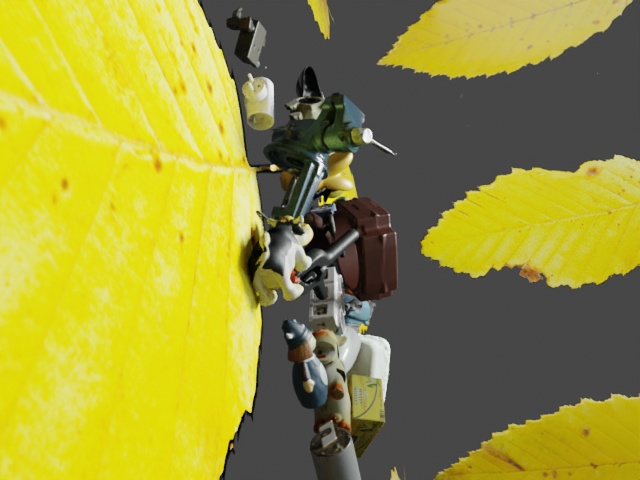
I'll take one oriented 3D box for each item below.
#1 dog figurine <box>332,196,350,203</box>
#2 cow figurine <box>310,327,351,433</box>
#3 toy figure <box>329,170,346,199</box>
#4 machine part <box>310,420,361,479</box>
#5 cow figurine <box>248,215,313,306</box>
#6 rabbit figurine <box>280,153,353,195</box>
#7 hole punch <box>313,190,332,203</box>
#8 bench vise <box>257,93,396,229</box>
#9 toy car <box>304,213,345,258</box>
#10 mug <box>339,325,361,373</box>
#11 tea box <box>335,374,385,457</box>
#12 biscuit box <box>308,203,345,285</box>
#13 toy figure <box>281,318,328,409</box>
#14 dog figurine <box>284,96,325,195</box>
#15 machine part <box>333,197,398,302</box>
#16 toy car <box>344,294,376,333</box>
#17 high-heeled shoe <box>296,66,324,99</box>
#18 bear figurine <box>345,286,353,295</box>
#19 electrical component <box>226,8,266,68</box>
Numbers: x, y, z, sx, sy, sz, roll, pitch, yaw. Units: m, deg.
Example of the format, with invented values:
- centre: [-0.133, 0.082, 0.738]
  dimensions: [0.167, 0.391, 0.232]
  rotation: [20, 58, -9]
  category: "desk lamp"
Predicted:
- centre: [0.072, -0.057, 1.472]
  dimensions: [0.108, 0.192, 0.219]
  rotation: [-61, 158, 9]
  category: "dog figurine"
- centre: [0.015, 0.247, 0.987]
  dimensions: [0.127, 0.086, 0.194]
  rotation: [-86, 167, -60]
  category: "cow figurine"
- centre: [0.020, -0.192, 1.450]
  dimensions: [0.180, 0.082, 0.089]
  rotation: [77, 21, -48]
  category: "toy figure"
- centre: [0.035, 0.426, 0.960]
  dimensions: [0.079, 0.079, 0.243]
  rotation: [-70, 149, -71]
  category: "machine part"
- centre: [-0.059, 0.010, 0.802]
  dimensions: [0.167, 0.068, 0.098]
  rotation: [-74, 147, -51]
  category: "cow figurine"
- centre: [-0.011, -0.135, 1.075]
  dimensions: [0.173, 0.163, 0.121]
  rotation: [-50, 145, -54]
  category: "rabbit figurine"
- centre: [0.000, -0.165, 1.343]
  dimensions: [0.142, 0.092, 0.115]
  rotation: [-86, -167, -64]
  category: "hole punch"
- centre: [-0.016, -0.121, 0.904]
  dimensions: [0.128, 0.224, 0.240]
  rotation: [37, 70, -52]
  category: "bench vise"
- centre: [-0.002, -0.003, 1.105]
  dimensions: [0.202, 0.089, 0.053]
  rotation: [59, 19, -66]
  category: "toy car"
- centre: [0.040, 0.259, 1.180]
  dimensions: [0.107, 0.081, 0.109]
  rotation: [-54, 146, -63]
  category: "mug"
- centre: [0.073, 0.360, 1.090]
  dimensions: [0.098, 0.068, 0.169]
  rotation: [-90, -168, -47]
  category: "tea box"
- centre: [0.023, 0.016, 1.317]
  dimensions: [0.059, 0.063, 0.202]
  rotation: [-74, 153, -66]
  category: "biscuit box"
- centre: [-0.026, 0.199, 0.888]
  dimensions: [0.064, 0.058, 0.154]
  rotation: [7, -68, 59]
  category: "toy figure"
- centre: [-0.021, -0.218, 1.235]
  dimensions: [0.172, 0.121, 0.190]
  rotation: [-76, 170, -55]
  category: "dog figurine"
- centre: [0.094, 0.019, 1.187]
  dimensions: [0.201, 0.087, 0.201]
  rotation: [-129, -150, -63]
  category: "machine part"
- centre: [0.066, 0.185, 1.312]
  dimensions: [0.161, 0.109, 0.103]
  rotation: [17, 88, -71]
  category: "toy car"
- centre: [-0.007, -0.314, 1.318]
  dimensions: [0.249, 0.086, 0.145]
  rotation: [-114, -155, -44]
  category: "high-heeled shoe"
- centre: [0.088, 0.083, 1.472]
  dimensions: [0.196, 0.132, 0.120]
  rotation: [-57, 160, -70]
  category: "bear figurine"
- centre: [-0.119, -0.329, 0.875]
  dimensions: [0.102, 0.045, 0.078]
  rotation: [-36, 145, -76]
  category: "electrical component"
